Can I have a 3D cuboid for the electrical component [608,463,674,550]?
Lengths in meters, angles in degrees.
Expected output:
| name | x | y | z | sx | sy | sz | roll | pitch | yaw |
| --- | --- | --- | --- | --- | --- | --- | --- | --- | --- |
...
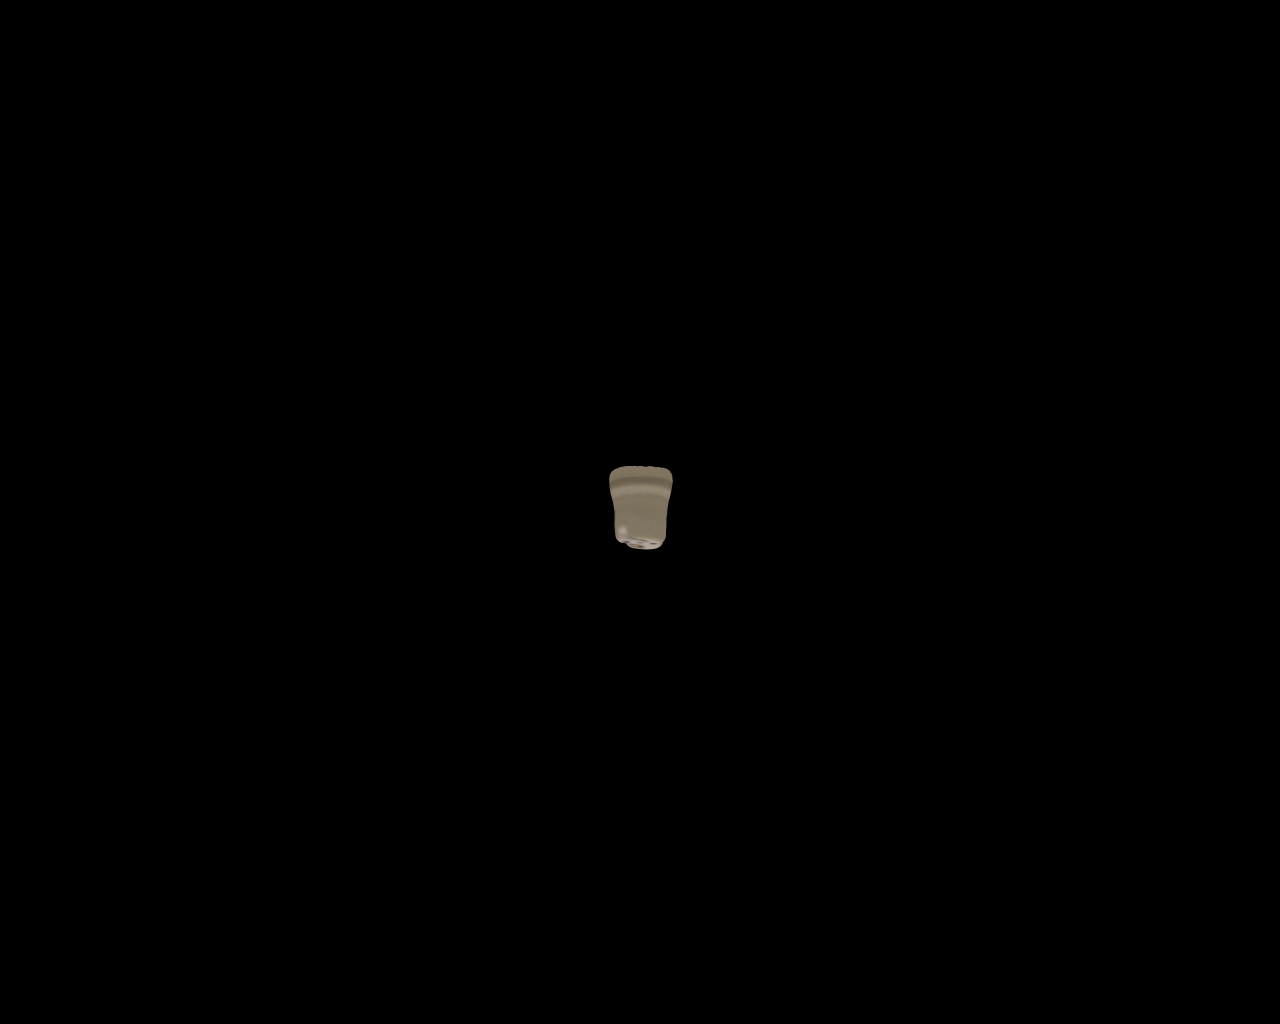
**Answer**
| name | x | y | z | sx | sy | sz | roll | pitch | yaw |
| --- | --- | --- | --- | --- | --- | --- | --- | --- | --- |
| electrical component | 0.001 | -0.003 | 0.650 | 0.040 | 0.046 | 0.040 | 0 | -13 | 0 |
